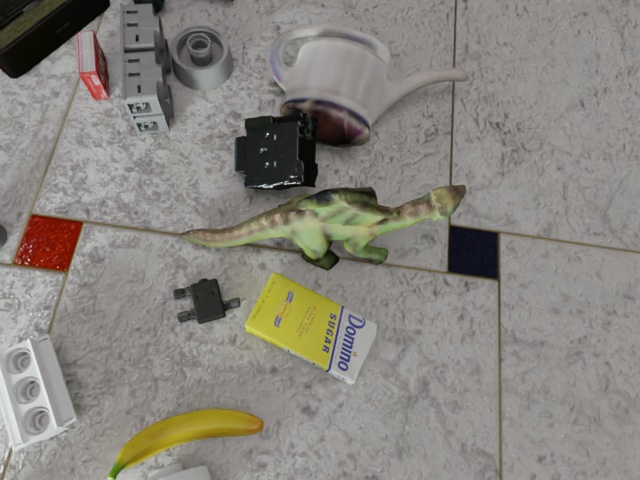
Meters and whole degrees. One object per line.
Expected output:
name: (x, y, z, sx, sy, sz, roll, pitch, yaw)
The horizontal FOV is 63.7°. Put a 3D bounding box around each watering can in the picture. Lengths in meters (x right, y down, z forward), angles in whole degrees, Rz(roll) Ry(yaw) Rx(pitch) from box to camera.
watering can: (0.072, -0.258, 0.875, 0.348, 0.102, 0.228, 15, 69, 2)

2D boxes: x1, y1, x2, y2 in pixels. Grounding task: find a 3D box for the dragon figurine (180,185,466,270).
dragon figurine: (0.002, -0.036, 0.717, 0.411, 0.239, 0.124, -5, 76, -9)
